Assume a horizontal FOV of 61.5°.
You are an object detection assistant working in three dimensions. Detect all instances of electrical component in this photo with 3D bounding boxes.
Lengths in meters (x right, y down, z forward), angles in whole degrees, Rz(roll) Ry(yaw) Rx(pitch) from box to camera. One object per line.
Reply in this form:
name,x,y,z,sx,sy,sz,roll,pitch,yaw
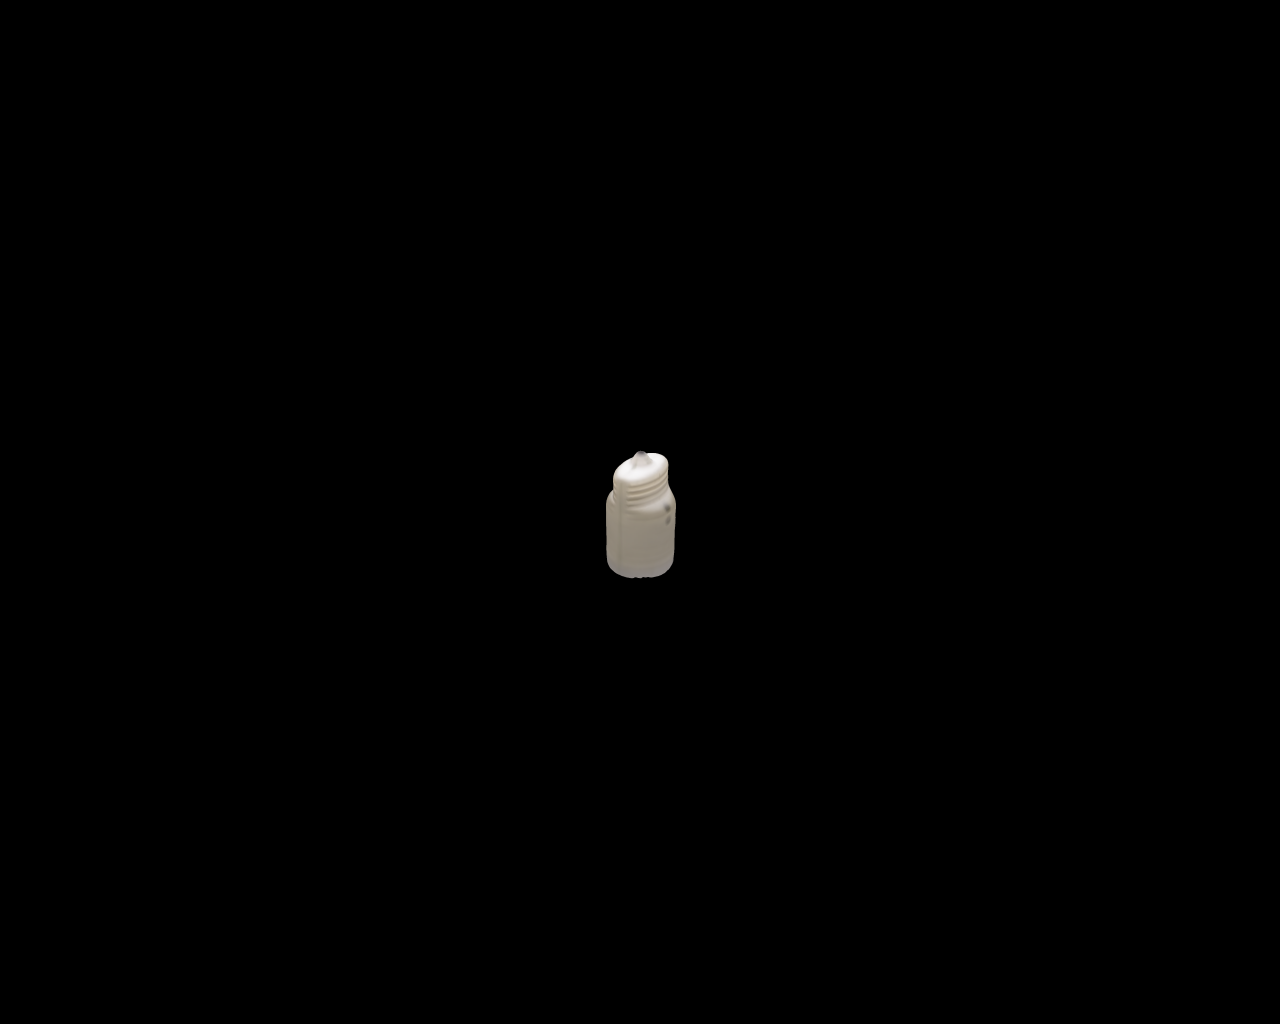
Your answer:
electrical component,0.001,-0.003,0.650,0.043,0.080,0.043,0,31,0
